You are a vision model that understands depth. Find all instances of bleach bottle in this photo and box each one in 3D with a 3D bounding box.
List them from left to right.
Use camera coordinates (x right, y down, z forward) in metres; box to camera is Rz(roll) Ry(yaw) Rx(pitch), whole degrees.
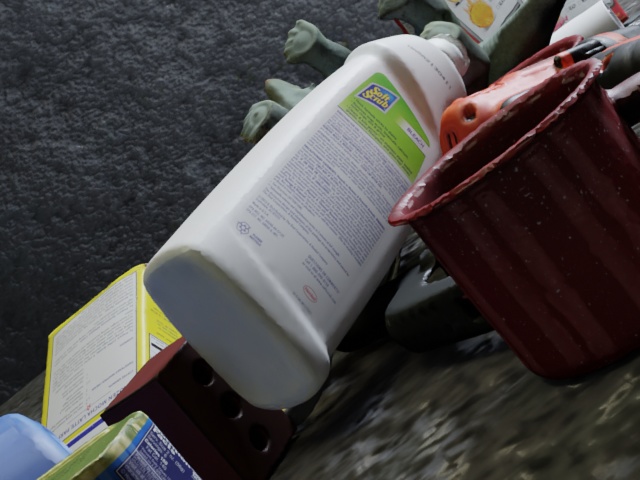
[{"bbox_3d":[0.019,-0.031,0.572,0.068,0.102,0.250,-30,15,51],"label":"bleach bottle"}]

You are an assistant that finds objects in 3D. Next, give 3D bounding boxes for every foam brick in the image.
[{"bbox_3d":[-0.060,0.093,0.541,0.051,0.078,0.053,-34,11,34],"label":"foam brick"}]

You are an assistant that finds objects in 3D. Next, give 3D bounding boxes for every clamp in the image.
[{"bbox_3d":[0.063,0.020,0.534,0.165,0.036,0.210,-40,4,9],"label":"clamp"}]

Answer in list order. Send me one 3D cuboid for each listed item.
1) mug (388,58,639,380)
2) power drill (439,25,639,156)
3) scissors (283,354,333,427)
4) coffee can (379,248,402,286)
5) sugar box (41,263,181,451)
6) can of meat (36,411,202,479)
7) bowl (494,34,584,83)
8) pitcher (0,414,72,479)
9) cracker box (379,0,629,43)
[{"bbox_3d":[0.094,-0.012,0.380,0.117,0.081,0.093,-38,7,15],"label":"mug"},{"bbox_3d":[0.169,-0.084,0.496,0.184,0.057,0.188,-26,3,-23],"label":"power drill"},{"bbox_3d":[0.002,0.024,0.605,0.201,0.016,0.096,-65,23,-7],"label":"scissors"},{"bbox_3d":[-0.005,0.001,0.732,0.103,0.103,0.140,-39,7,1],"label":"coffee can"},{"bbox_3d":[-0.120,0.103,0.625,0.093,0.048,0.176,-37,38,21],"label":"sugar box"},{"bbox_3d":[-0.080,0.126,0.402,0.102,0.084,0.057,-38,7,14],"label":"can of meat"},{"bbox_3d":[0.117,-0.061,0.688,0.162,0.055,0.162,-38,7,5],"label":"bowl"},{"bbox_3d":[-0.202,0.182,0.458,0.242,0.149,0.145,-39,6,-26],"label":"pitcher"},{"bbox_3d":[0.144,-0.224,0.933,0.164,0.213,0.072,-42,7,-24],"label":"cracker box"}]
